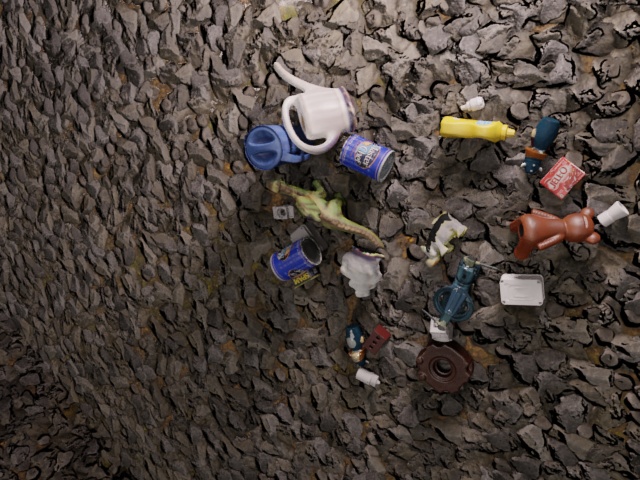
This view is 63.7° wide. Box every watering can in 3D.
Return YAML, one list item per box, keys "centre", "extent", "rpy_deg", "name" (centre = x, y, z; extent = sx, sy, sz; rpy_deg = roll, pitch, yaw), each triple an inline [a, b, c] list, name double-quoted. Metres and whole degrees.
- centre: [-0.013, -0.420, 1.572]
  extent: [0.225, 0.102, 0.353]
  rpy_deg: [-12, 70, -10]
  name: "watering can"

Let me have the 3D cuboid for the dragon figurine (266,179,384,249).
- centre: [0.005, -0.081, 1.612]
  extent: [0.413, 0.244, 0.120]
  rpy_deg: [35, 112, 18]
  name: "dragon figurine"

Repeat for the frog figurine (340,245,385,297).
- centre: [0.130, 0.110, 1.660]
  extent: [0.137, 0.123, 0.158]
  rpy_deg: [15, 98, 3]
  name: "frog figurine"
